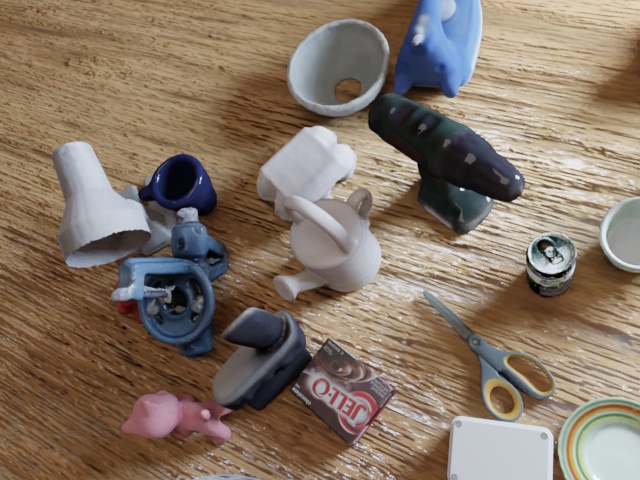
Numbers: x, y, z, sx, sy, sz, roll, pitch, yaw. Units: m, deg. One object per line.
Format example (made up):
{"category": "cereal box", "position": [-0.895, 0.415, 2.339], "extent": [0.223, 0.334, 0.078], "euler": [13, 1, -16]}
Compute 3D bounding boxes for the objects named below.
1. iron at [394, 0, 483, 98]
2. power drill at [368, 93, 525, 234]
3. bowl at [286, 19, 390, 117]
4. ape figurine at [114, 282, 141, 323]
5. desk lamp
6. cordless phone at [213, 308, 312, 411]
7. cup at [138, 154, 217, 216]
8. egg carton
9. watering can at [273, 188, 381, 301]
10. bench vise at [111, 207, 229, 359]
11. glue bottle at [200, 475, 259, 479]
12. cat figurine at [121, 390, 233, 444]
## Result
{"category": "iron", "position": [0.178, -0.347, 0.852], "extent": [0.118, 0.142, 0.258], "euler": [9, 74, 22]}
{"category": "power drill", "position": [0.163, -0.088, 0.723], "extent": [0.075, 0.209, 0.229], "euler": [-47, 63, -2]}
{"category": "bowl", "position": [0.035, -0.259, 0.907], "extent": [0.167, 0.075, 0.167], "euler": [-7, 68, 17]}
{"category": "ape figurine", "position": [-0.282, 0.084, 0.880], "extent": [0.077, 0.092, 0.076], "euler": [5, 72, 21]}
{"category": "desk lamp", "position": [-0.312, -0.045, 0.871], "extent": [0.118, 0.214, 0.203], "euler": [-27, 64, 8]}
{"category": "cordless phone", "position": [-0.100, 0.147, 0.740], "extent": [0.147, 0.185, 0.094], "euler": [-47, 63, -2]}
{"category": "cup", "position": [-0.218, -0.073, 0.915], "extent": [0.117, 0.095, 0.091], "euler": [-17, 66, 13]}
{"category": "egg carton", "position": [-0.022, -0.101, 0.871], "extent": [0.150, 0.069, 0.107], "euler": [-44, 63, 0]}
{"category": "watering can", "position": [0.009, 0.004, 0.751], "extent": [0.100, 0.194, 0.173], "euler": [10, 74, 23]}
{"category": "bench vise", "position": [-0.217, 0.048, 0.799], "extent": [0.121, 0.220, 0.207], "euler": [-22, 65, 11]}
{"category": "glue bottle", "position": [-0.126, 0.310, 0.695], "extent": [0.078, 0.173, 0.037], "euler": [2, 71, 20]}
{"category": "cat figurine", "position": [-0.196, 0.239, 0.778], "extent": [0.127, 0.118, 0.067], "euler": [-4, 69, 18]}
